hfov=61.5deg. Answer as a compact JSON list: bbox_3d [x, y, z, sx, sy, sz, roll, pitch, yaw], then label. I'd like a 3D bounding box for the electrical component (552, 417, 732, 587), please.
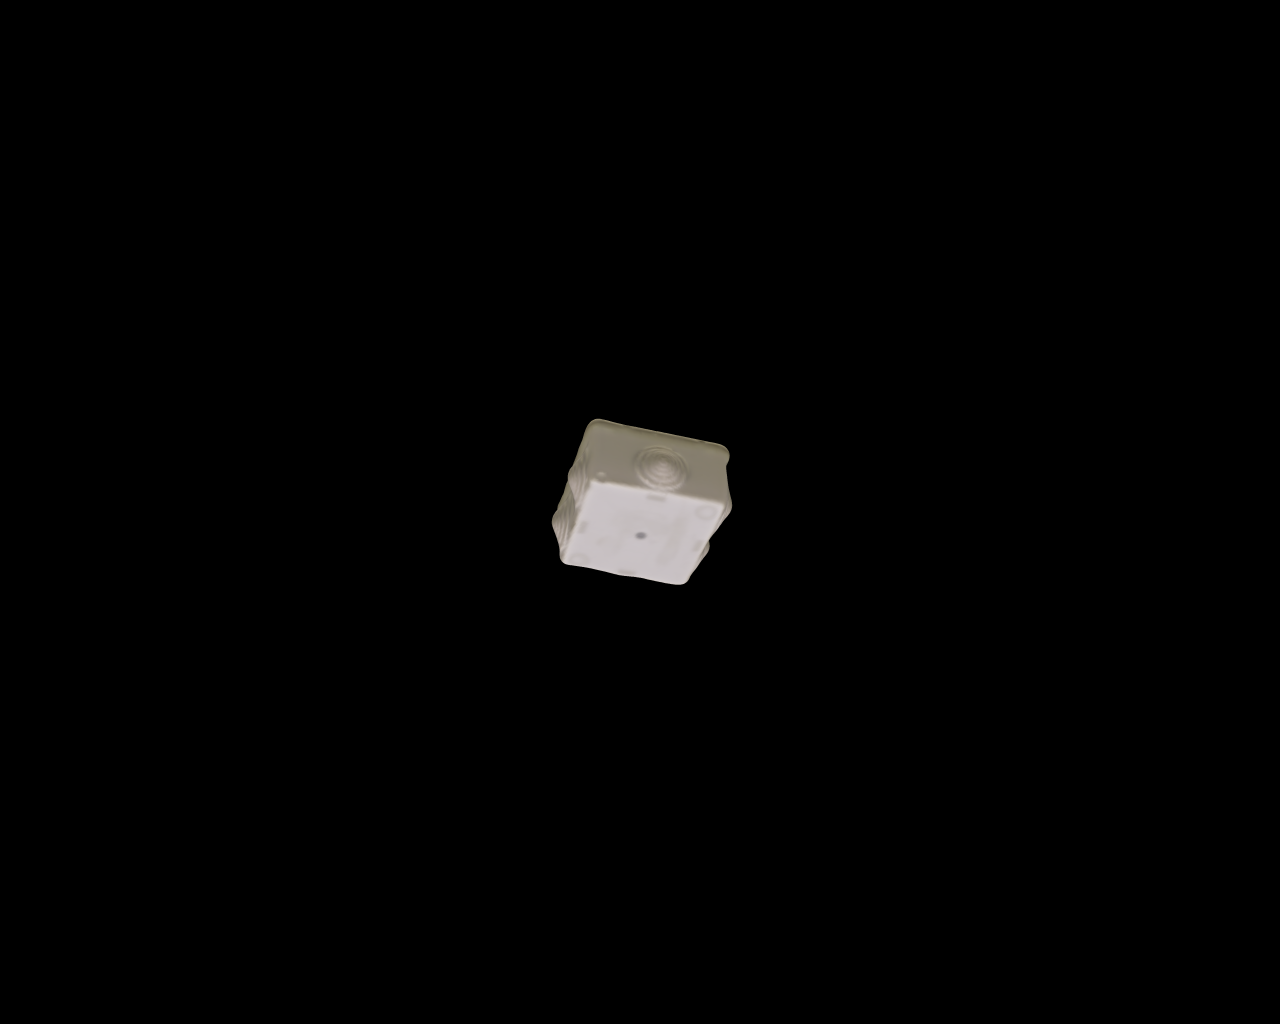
[{"bbox_3d":[0.001,-0.003,0.650,0.100,0.048,0.099,11,-43,-12],"label":"electrical component"}]
